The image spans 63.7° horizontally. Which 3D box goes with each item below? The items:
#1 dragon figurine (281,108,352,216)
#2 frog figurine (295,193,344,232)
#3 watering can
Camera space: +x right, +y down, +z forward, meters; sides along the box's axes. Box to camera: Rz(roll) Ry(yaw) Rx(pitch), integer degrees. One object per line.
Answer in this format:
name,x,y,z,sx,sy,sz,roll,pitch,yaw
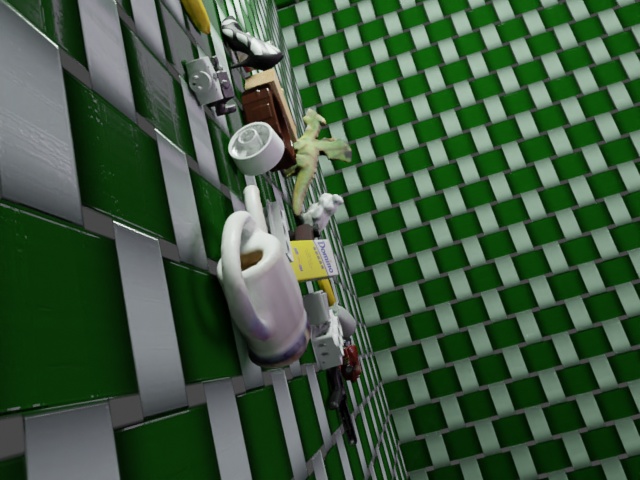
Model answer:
dragon figurine,-0.013,-0.268,1.694,0.120,0.243,0.419,73,1,-60
frog figurine,0.005,-0.085,1.680,0.136,0.159,0.124,50,25,-75
watering can,-0.089,0.049,0.799,0.354,0.104,0.221,-93,165,-67
